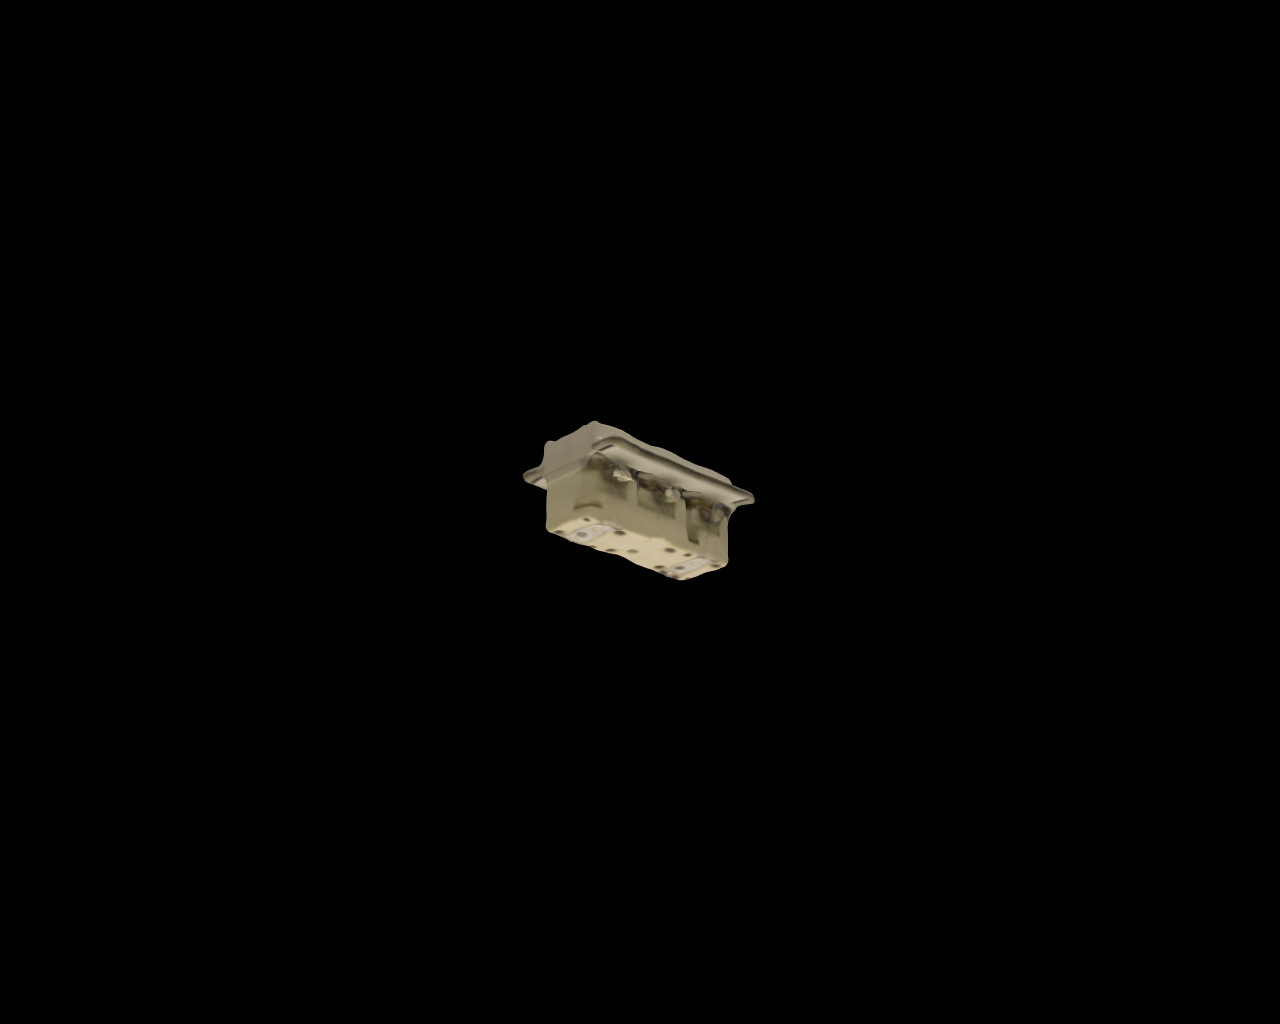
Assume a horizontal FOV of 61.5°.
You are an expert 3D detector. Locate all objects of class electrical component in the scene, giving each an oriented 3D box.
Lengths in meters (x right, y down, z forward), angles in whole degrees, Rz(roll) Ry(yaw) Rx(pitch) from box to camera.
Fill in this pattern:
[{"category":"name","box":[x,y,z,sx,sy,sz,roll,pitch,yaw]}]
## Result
[{"category":"electrical component","box":[0.001,-0.003,0.650,0.078,0.063,0.121,-21,-31,40]}]
